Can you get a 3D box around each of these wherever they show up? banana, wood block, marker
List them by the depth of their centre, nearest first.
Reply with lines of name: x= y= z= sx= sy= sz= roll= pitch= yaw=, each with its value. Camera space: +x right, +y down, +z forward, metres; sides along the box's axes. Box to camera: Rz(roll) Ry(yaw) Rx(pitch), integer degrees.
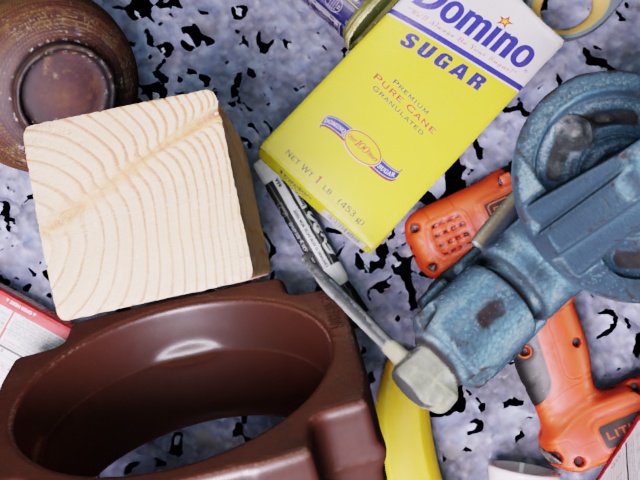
wood block: x=-0.082 y=-0.014 z=0.574 sx=0.091 sy=0.206 sz=0.090 roll=-12 pitch=89 yaw=0
banana: x=0.075 y=0.164 z=0.638 sx=0.070 sy=0.037 sz=0.198 roll=-36 pitch=68 yaw=12
marker: x=-0.004 y=0.001 z=0.667 sx=0.020 sy=0.020 sz=0.121 roll=-30 pitch=89 yaw=-1

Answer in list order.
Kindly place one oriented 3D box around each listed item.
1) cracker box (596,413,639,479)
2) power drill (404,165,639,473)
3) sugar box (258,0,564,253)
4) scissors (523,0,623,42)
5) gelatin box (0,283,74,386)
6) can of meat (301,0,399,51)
cracker box: x=0.237 y=0.165 z=0.583 sx=0.164 sy=0.072 sz=0.214 roll=19 pitch=127 yaw=0
power drill: x=0.167 y=0.031 z=0.650 sx=0.184 sy=0.057 sz=0.187 roll=-24 pitch=86 yaw=3
sugar box: x=0.055 y=-0.086 z=0.648 sx=0.093 sy=0.048 sz=0.176 roll=42 pitch=85 yaw=-1
scissors: x=0.213 y=-0.163 z=0.674 sx=0.201 sy=0.016 sz=0.096 roll=10 pitch=90 yaw=0
gelatin box: x=-0.201 y=0.076 z=0.659 sx=0.073 sy=0.030 sz=0.089 roll=29 pitch=88 yaw=-1
can of meat: x=0.022 y=-0.183 z=0.654 sx=0.084 sy=0.057 sz=0.102 roll=43 pitch=89 yaw=3
